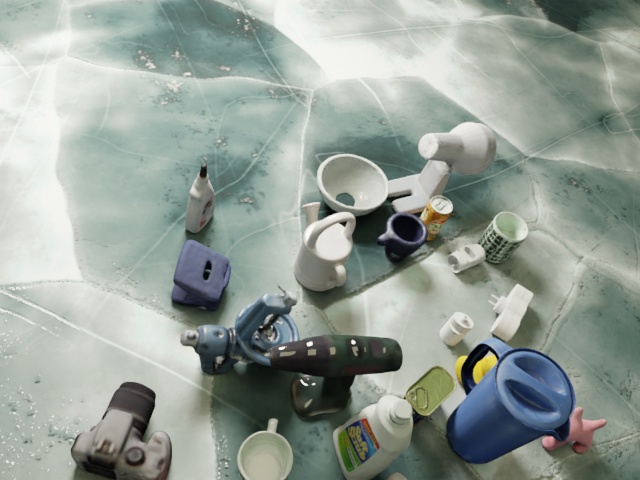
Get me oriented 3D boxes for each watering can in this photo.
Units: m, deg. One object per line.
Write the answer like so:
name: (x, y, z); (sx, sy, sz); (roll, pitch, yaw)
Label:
watering can: (0.008, 0.005, 1.123); (0.172, 0.194, 0.101); (43, 56, 17)

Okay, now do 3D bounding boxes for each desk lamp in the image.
desk lamp: (0.274, -0.168, 1.310); (0.204, 0.213, 0.117); (-15, 60, -24)

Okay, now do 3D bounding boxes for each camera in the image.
camera: (-0.291, 0.295, 0.888); (0.143, 0.101, 0.137); (17, 52, -3)

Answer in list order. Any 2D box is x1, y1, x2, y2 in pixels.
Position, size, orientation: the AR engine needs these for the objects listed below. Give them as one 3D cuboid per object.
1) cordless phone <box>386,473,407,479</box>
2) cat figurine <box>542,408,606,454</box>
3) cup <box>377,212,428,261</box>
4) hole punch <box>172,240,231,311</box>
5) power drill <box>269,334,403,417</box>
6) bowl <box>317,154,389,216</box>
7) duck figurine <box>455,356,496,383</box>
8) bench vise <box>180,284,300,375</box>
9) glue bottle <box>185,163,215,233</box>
cordless phone: (0.160, 0.416, 0.870); (0.094, 0.185, 0.147); (-31, 67, -31)
cat figurine: (0.460, 0.341, 1.049); (0.128, 0.118, 0.067); (5, 53, -12)
cup: (0.164, 0.006, 1.228); (0.118, 0.095, 0.091); (-19, 61, -26)
hole punch: (-0.221, 0.064, 1.082); (0.101, 0.091, 0.108); (12, 52, -6)
power drill: (0.015, 0.222, 0.957); (0.230, 0.208, 0.075); (-4, 56, -18)
bowl: (0.068, -0.112, 1.301); (0.167, 0.074, 0.167); (8, 53, -10)
duck figurine: (0.318, 0.249, 1.098); (0.104, 0.086, 0.077); (25, 52, 4)
bench vise: (-0.119, 0.160, 0.958); (0.208, 0.219, 0.121); (-16, 60, -25)
glue bottle: (-0.236, -0.090, 1.139); (0.037, 0.173, 0.078); (25, 52, 4)
